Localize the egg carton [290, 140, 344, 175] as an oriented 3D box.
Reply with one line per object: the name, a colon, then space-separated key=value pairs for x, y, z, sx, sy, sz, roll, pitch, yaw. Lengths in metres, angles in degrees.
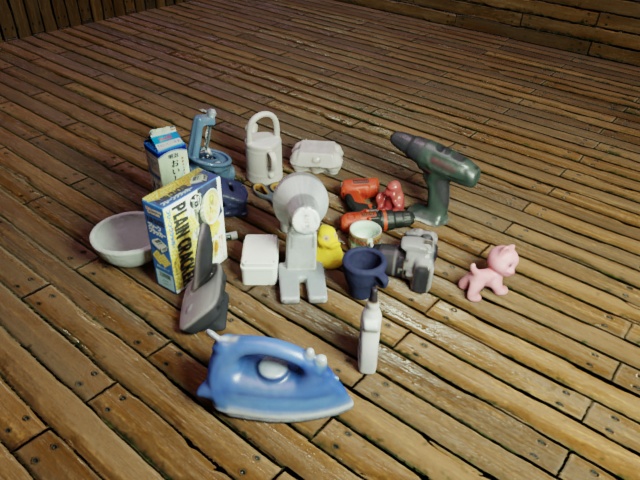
egg carton: x=-0.009 y=-0.234 z=1.625 sx=0.150 sy=0.069 sz=0.107 roll=3 pitch=36 yaw=2

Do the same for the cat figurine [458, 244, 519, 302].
cat figurine: x=0.360 y=0.057 z=1.194 sx=0.128 sy=0.118 sz=0.067 roll=-13 pitch=38 yaw=-19

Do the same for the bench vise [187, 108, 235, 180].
bench vise: x=-0.312 y=-0.214 z=1.455 sx=0.121 sy=0.220 sz=0.208 roll=25 pitch=42 yaw=29

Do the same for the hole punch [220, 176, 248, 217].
hole punch: x=-0.231 y=-0.117 z=1.433 sx=0.101 sy=0.091 sz=0.108 roll=-8 pitch=37 yaw=-14

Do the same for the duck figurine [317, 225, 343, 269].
duck figurine: x=0.012 y=0.005 z=1.279 sx=0.078 sy=0.086 sz=0.104 roll=-20 pitch=41 yaw=-27

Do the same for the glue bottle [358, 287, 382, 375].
glue bottle: x=0.089 y=0.151 z=1.003 sx=0.037 sy=0.173 sz=0.078 roll=3 pitch=36 yaw=2

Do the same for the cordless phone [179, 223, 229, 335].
cordless phone: x=-0.226 y=0.073 z=1.088 sx=0.094 sy=0.185 sz=0.147 roll=-4 pitch=36 yaw=-7

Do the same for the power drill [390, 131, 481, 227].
power drill: x=0.267 y=-0.145 z=1.393 sx=0.229 sy=0.208 sz=0.076 roll=19 pitch=39 yaw=22

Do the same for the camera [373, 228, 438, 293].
camera: x=0.182 y=0.029 z=1.239 sx=0.136 sy=0.101 sz=0.143 roll=8 pitch=36 yaw=8

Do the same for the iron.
iron: x=-0.070 y=0.211 z=0.939 sx=0.258 sy=0.141 sz=0.118 roll=5 pitch=36 yaw=5

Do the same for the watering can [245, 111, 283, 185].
watering can: x=-0.158 y=-0.257 z=1.544 sx=0.172 sy=0.194 sz=0.101 roll=28 pitch=43 yaw=32

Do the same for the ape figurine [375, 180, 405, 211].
ape figurine: x=0.181 y=-0.108 z=1.438 sx=0.076 sy=0.092 sz=0.077 roll=-15 pitch=39 yaw=-22

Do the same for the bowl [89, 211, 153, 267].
bowl: x=-0.414 y=0.010 z=1.263 sx=0.167 sy=0.075 sz=0.167 roll=1 pitch=36 yaw=-1

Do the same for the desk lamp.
desk lamp: x=-0.035 y=-0.011 z=1.188 sx=0.118 sy=0.214 sz=0.203 roll=-3 pitch=36 yaw=-6

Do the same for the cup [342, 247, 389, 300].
cup: x=0.097 y=0.081 z=1.168 sx=0.092 sy=0.095 sz=0.117 roll=-22 pitch=42 yaw=-29
